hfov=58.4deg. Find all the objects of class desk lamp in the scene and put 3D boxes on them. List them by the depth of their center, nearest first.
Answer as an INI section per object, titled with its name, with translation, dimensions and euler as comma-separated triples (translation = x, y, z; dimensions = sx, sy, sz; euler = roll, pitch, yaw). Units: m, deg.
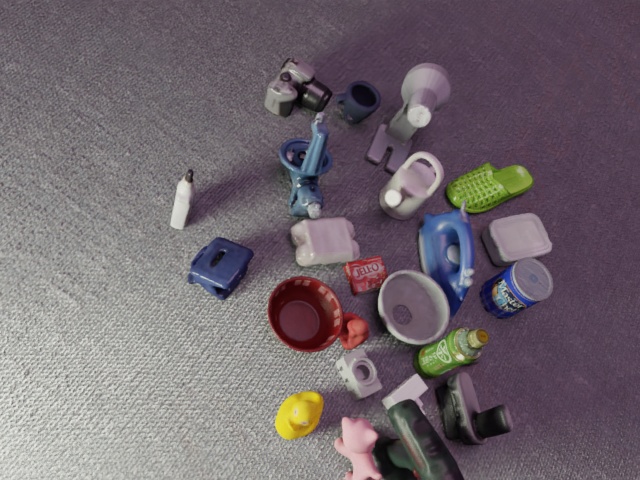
[desk lamp]
translation = 0.225, -0.300, 1.401
dimensions = 0.118, 0.213, 0.203
euler = 27, 59, -6

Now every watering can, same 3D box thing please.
[watering can]
translation = 0.216, -0.127, 1.325
dimensions = 0.101, 0.194, 0.173
euler = 31, 59, -3

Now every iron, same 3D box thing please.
[iron]
translation = 0.312, 0.041, 1.309
dimensions = 0.119, 0.141, 0.258
euler = 5, 64, -18

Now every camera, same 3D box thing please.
[camera]
translation = -0.044, -0.367, 1.401
dimensions = 0.137, 0.100, 0.143
euler = 32, 59, -3

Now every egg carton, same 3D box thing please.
[egg carton]
translation = 0.012, 0.004, 1.258
dimensions = 0.151, 0.069, 0.107
euler = -5, 67, -22

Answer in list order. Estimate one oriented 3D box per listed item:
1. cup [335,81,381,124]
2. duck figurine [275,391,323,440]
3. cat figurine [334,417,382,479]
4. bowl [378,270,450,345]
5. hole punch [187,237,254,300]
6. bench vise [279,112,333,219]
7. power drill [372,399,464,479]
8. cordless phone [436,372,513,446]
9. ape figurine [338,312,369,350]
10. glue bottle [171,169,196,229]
[cup]
translation = 0.083, -0.335, 1.435
dimensions = 0.118, 0.095, 0.091
euler = -8, 68, -23
[duck figurine]
translation = -0.030, 0.324, 1.077
dimensions = 0.105, 0.086, 0.077
euler = -37, 81, -30
[cat figurine]
translation = 0.079, 0.389, 1.067
dimensions = 0.067, 0.117, 0.127
euler = -15, 71, -26
[bowl]
translation = 0.193, 0.154, 1.249
dimensions = 0.168, 0.074, 0.167
euler = 8, 63, -16
[hole punch]
translation = -0.200, 0.051, 1.145
dimensions = 0.101, 0.091, 0.109
euler = 34, 59, -1
[bench vise]
translation = -0.009, -0.160, 1.243
dimensions = 0.122, 0.219, 0.207
euler = -20, 73, -27
[power drill]
translation = 0.177, 0.410, 1.040
dimensions = 0.076, 0.208, 0.229
euler = -19, 73, -27
[cordless phone]
translation = 0.321, 0.330, 1.146
dimensions = 0.094, 0.185, 0.147
euler = -5, 67, -22
[ape figurine]
translation = 0.072, 0.184, 1.179
dimensions = 0.076, 0.092, 0.078
euler = 17, 61, -12
[glue bottle]
translation = -0.268, -0.090, 1.140
dimensions = 0.037, 0.173, 0.078
euler = 13, 61, -13
